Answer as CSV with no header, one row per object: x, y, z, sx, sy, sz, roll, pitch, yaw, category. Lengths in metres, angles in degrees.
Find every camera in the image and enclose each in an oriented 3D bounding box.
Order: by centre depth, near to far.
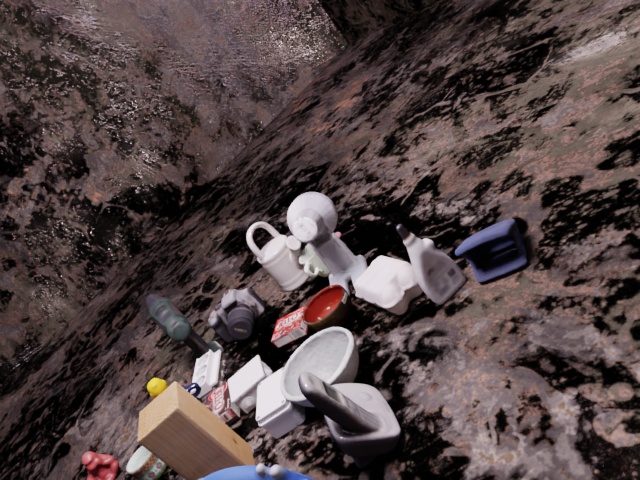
-0.221,0.200,1.471,0.143,0.101,0.136,-37,23,9,camera

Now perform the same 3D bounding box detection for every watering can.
-0.108,0.030,1.480,0.172,0.194,0.101,-28,26,28,watering can

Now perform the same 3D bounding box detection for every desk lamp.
0.012,0.005,1.310,0.118,0.214,0.203,-36,23,12,desk lamp

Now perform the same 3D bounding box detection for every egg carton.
0.137,0.089,1.145,0.107,0.069,0.150,-47,23,-14,egg carton

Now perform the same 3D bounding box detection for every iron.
-0.097,0.388,0.873,0.257,0.142,0.118,-29,25,27,iron

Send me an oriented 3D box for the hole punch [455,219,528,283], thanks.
0.298,0.006,1.012,0.108,0.091,0.101,-28,26,29,hole punch

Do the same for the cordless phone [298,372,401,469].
0.030,0.243,0.879,0.094,0.185,0.147,-41,23,0,cordless phone

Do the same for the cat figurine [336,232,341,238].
-0.009,-0.030,1.534,0.067,0.118,0.128,-10,37,51,cat figurine

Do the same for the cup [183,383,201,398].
-0.292,0.376,1.268,0.118,0.095,0.091,-40,22,1,cup

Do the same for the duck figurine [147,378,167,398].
-0.390,0.381,1.425,0.077,0.086,0.104,-49,24,-20,duck figurine

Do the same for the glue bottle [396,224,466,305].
0.189,0.034,1.027,0.078,0.173,0.037,-43,23,-6,glue bottle

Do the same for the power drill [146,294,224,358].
-0.353,0.235,1.474,0.076,0.209,0.229,-47,23,-15,power drill

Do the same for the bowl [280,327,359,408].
0.012,0.245,1.051,0.167,0.075,0.167,-34,23,17,bowl

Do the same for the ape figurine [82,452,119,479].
-0.520,0.534,1.345,0.078,0.092,0.076,-41,23,-1,ape figurine
